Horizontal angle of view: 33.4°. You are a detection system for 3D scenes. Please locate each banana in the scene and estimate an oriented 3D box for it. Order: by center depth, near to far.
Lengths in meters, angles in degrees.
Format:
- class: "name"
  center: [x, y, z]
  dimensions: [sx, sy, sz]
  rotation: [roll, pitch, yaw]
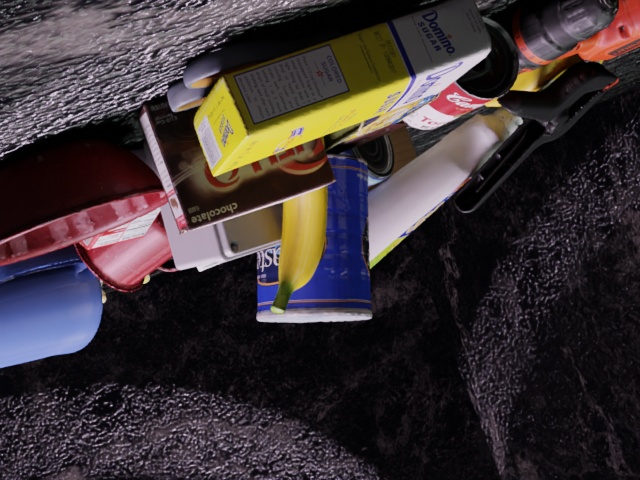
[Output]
- class: "banana"
  center: [-0.015, -0.041, 0.830]
  dimensions: [0.037, 0.198, 0.069]
  rotation: [5, -155, 10]

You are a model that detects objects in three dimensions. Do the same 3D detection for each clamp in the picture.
- class: "clamp"
  center: [0.217, -0.115, 1.056]
  dimensions: [0.209, 0.036, 0.165]
  rotation: [-31, 157, -35]

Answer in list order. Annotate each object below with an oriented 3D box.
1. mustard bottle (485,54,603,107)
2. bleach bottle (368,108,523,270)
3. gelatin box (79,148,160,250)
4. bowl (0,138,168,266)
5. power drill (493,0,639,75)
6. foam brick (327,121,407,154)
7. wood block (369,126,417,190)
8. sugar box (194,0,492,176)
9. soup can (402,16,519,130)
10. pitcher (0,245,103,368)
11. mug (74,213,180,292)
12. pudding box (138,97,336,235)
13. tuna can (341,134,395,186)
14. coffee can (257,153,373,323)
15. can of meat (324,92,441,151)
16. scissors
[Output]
- class: "mustard bottle"
  center: [0.244, -0.186, 1.113]
  dimensions: [0.096, 0.058, 0.191]
  rotation: [-35, 170, 40]
- class: "bleach bottle"
  center: [0.104, -0.054, 1.091]
  dimensions: [0.251, 0.068, 0.102]
  rotation: [-38, 174, -3]
- class: "gelatin box"
  center: [-0.156, -0.036, 0.876]
  dimensions: [0.089, 0.030, 0.073]
  rotation: [-52, 164, 27]
- class: "bowl"
  center: [-0.186, -0.030, 0.759]
  dimensions: [0.162, 0.055, 0.162]
  rotation: [-21, 179, -1]
- class: "power drill"
  center: [0.223, -0.185, 0.919]
  dimensions: [0.187, 0.057, 0.185]
  rotation: [-17, 180, -35]
- class: "foam brick"
  center: [0.029, -0.111, 0.941]
  dimensions: [0.078, 0.051, 0.053]
  rotation: [-21, 178, 23]
- class: "wood block"
  center: [0.010, -0.079, 1.149]
  dimensions: [0.091, 0.090, 0.205]
  rotation: [-21, 179, 38]
- class: "sugar box"
  center: [0.013, -0.096, 0.672]
  dimensions: [0.176, 0.048, 0.093]
  rotation: [-20, 176, -21]
- class: "soup can"
  center: [0.106, -0.134, 0.873]
  dimensions: [0.068, 0.068, 0.102]
  rotation: [-20, 180, -25]
- class: "pitcher"
  center: [-0.326, 0.061, 1.000]
  dimensions: [0.145, 0.149, 0.242]
  rotation: [21, -161, 30]
- class: "mug"
  center: [-0.160, -0.007, 0.986]
  dimensions: [0.082, 0.093, 0.117]
  rotation: [-35, 132, 22]
- class: "pudding box"
  center: [-0.056, -0.063, 0.727]
  dimensions: [0.113, 0.090, 0.039]
  rotation: [-20, 179, -17]
- class: "tuna can"
  center: [0.037, -0.093, 1.053]
  dimensions: [0.034, 0.086, 0.086]
  rotation: [-23, 178, 32]
- class: "coffee can"
  center: [-0.006, 0.001, 0.951]
  dimensions: [0.103, 0.140, 0.103]
  rotation: [-1, 173, 0]
- class: "can of meat"
  center: [0.037, -0.114, 0.840]
  dimensions: [0.083, 0.057, 0.102]
  rotation: [-22, 179, -27]
- class: "scissors"
  center: [-0.004, -0.124, 0.663]
  dimensions: [0.202, 0.016, 0.096]
  rotation: [-21, 179, 4]
